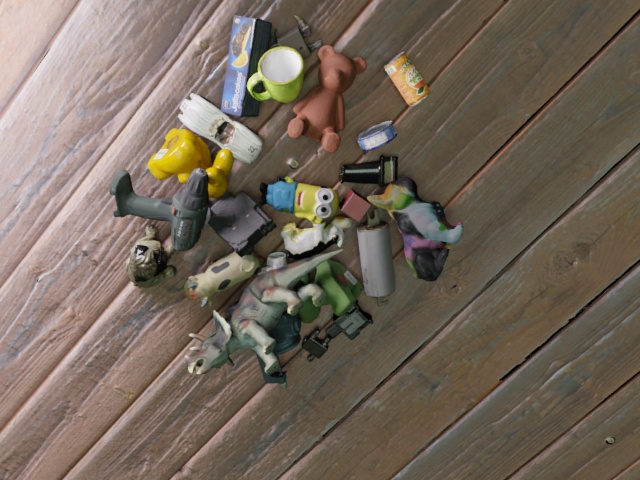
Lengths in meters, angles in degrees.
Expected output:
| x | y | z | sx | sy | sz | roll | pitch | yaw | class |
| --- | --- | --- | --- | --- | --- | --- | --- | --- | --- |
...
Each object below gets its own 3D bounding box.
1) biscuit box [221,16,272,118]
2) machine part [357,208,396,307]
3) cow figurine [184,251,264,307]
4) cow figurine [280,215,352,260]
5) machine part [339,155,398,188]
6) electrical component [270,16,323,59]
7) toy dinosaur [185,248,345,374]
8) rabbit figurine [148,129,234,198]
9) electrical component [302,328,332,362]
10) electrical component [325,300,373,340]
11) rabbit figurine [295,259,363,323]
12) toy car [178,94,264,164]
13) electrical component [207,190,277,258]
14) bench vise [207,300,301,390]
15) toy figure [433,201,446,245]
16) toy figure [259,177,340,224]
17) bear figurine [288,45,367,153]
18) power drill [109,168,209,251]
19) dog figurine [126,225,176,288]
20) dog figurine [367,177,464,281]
| x | y | z | sx | sy | sz | roll | pitch | yaw | class |
| --- | --- | --- | --- | --- | --- | --- | --- | --- | --- |
| -0.158 | -0.364 | 1.143 | 0.059 | 0.063 | 0.202 | 20 | 109 | 26 | biscuit box |
| 0.133 | 0.045 | 1.270 | 0.079 | 0.079 | 0.243 | -7 | 108 | 3 | machine part |
| -0.231 | 0.086 | 1.262 | 0.195 | 0.127 | 0.085 | -27 | 103 | 6 | cow figurine |
| -0.002 | -0.003 | 1.260 | 0.167 | 0.068 | 0.098 | -12 | 107 | 4 | cow figurine |
| 0.111 | -0.154 | 1.229 | 0.139 | 0.039 | 0.084 | -6 | 116 | 1 | machine part |
| -0.056 | -0.422 | 1.144 | 0.102 | 0.045 | 0.078 | -31 | 128 | 12 | electrical component |
| -0.124 | 0.148 | 1.199 | 0.192 | 0.131 | 0.405 | 31 | 75 | 27 | toy dinosaur |
| -0.261 | -0.162 | 1.188 | 0.163 | 0.122 | 0.173 | -5 | 139 | 38 | rabbit figurine |
| -0.015 | 0.269 | 1.369 | 0.063 | 0.021 | 0.094 | 35 | 114 | -8 | electrical component |
| 0.065 | 0.207 | 1.339 | 0.119 | 0.048 | 0.074 | -37 | 103 | 10 | electrical component |
| -0.010 | 0.132 | 1.284 | 0.159 | 0.121 | 0.170 | 44 | 118 | -8 | rabbit figurine |
| -0.219 | -0.246 | 1.193 | 0.201 | 0.056 | 0.073 | 33 | 105 | -10 | toy car |
| -0.185 | -0.043 | 1.225 | 0.115 | 0.058 | 0.134 | -45 | 71 | -9 | electrical component |
| -0.138 | 0.260 | 1.318 | 0.224 | 0.129 | 0.240 | -10 | 107 | 13 | bench vise |
| 0.272 | -0.012 | 1.264 | 0.064 | 0.058 | 0.154 | -10 | 110 | -36 | toy figure |
| -0.045 | -0.097 | 1.228 | 0.180 | 0.089 | 0.082 | 8 | 121 | 7 | toy figure |
| 0.020 | -0.301 | 1.138 | 0.120 | 0.132 | 0.195 | 23 | 113 | -8 | bear figurine |
| -0.340 | -0.087 | 1.161 | 0.207 | 0.086 | 0.231 | 13 | 134 | -1 | power drill |
| -0.404 | 0.068 | 1.225 | 0.121 | 0.191 | 0.172 | 20 | 108 | -6 | dog figurine |
| 0.199 | -0.030 | 1.197 | 0.219 | 0.108 | 0.191 | 29 | 109 | 13 | dog figurine |
